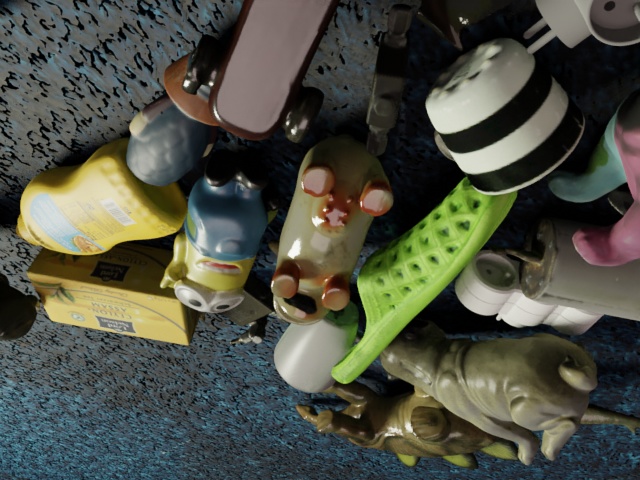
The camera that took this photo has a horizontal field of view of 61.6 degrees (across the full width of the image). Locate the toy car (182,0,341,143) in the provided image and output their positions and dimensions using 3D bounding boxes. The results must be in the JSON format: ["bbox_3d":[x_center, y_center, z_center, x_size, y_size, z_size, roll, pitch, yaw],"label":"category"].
[{"bbox_3d":[-0.013,-0.153,0.324,0.089,0.053,0.202,22,116,-13],"label":"toy car"}]

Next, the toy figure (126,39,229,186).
[{"bbox_3d":[-0.102,-0.102,0.418,0.154,0.064,0.058,-41,78,36],"label":"toy figure"}]

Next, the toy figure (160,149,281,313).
[{"bbox_3d":[-0.089,-0.004,0.508,0.082,0.089,0.180,25,130,5],"label":"toy figure"}]

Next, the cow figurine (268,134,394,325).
[{"bbox_3d":[-0.001,-0.001,0.475,0.085,0.127,0.194,15,124,-5],"label":"cow figurine"}]

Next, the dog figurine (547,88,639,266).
[{"bbox_3d":[0.263,-0.069,0.337,0.191,0.108,0.219,18,135,-6],"label":"dog figurine"}]

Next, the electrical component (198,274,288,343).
[{"bbox_3d":[-0.093,0.081,0.626,0.078,0.045,0.102,-20,130,32],"label":"electrical component"}]

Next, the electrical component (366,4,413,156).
[{"bbox_3d":[0.047,-0.109,0.370,0.021,0.063,0.094,11,138,2],"label":"electrical component"}]

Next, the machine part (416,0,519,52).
[{"bbox_3d":[0.113,-0.167,0.293,0.039,0.084,0.139,8,155,-36],"label":"machine part"}]

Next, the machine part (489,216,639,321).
[{"bbox_3d":[0.269,0.030,0.465,0.243,0.079,0.079,10,138,2],"label":"machine part"}]

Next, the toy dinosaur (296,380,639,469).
[{"bbox_3d":[0.161,0.227,0.693,0.472,0.105,0.198,-13,141,37],"label":"toy dinosaur"}]

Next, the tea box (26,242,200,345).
[{"bbox_3d":[-0.224,0.055,0.611,0.170,0.068,0.098,8,138,3],"label":"tea box"}]

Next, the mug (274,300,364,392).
[{"bbox_3d":[0.013,0.118,0.618,0.109,0.081,0.107,22,129,-4],"label":"mug"}]

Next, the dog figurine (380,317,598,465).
[{"bbox_3d":[0.156,0.124,0.544,0.191,0.121,0.172,25,138,11],"label":"dog figurine"}]

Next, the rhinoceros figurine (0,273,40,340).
[{"bbox_3d":[-0.387,0.038,0.579,0.190,0.073,0.112,32,141,16],"label":"rhinoceros figurine"}]
